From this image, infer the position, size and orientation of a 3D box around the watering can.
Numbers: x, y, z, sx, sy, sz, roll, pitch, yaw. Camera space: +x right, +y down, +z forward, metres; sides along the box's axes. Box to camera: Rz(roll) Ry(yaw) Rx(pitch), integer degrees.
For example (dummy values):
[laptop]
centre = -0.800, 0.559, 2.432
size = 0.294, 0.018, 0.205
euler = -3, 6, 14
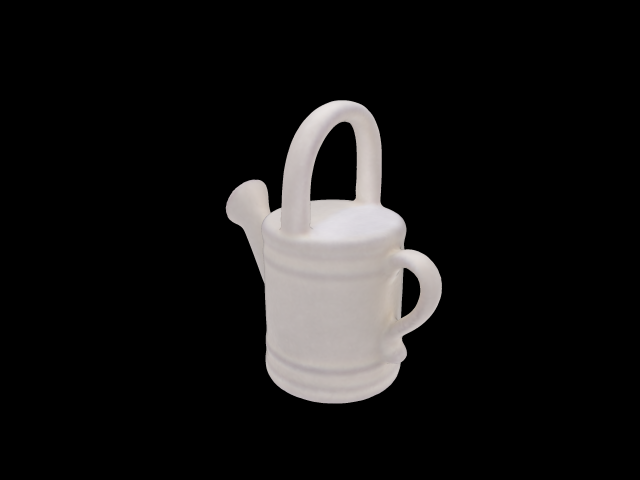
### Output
[watering can]
centre = 0.002, 0.002, 0.398
size = 0.172, 0.194, 0.101
euler = 7, 21, 18
